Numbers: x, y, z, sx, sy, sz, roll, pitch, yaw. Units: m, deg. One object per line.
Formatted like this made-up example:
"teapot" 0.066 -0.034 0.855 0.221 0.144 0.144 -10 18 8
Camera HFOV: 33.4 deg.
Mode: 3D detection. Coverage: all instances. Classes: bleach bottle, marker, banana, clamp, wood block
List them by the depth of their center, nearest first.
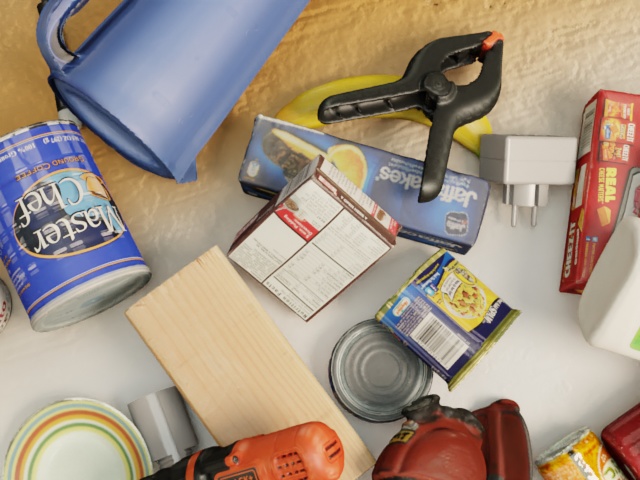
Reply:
"bleach bottle" 0.330 0.066 0.803 0.250 0.068 0.103 16 120 -7
"wood block" -0.055 0.118 0.843 0.090 0.090 0.206 -36 82 -7
"clamp" 0.083 -0.118 0.867 0.120 0.039 0.171 35 62 7
"banana" 0.063 -0.107 0.907 0.198 0.037 0.069 13 79 2
"marker" -0.226 -0.154 0.924 0.020 0.020 0.121 -13 81 -2

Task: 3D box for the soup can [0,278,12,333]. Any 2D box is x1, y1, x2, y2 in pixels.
"soup can" -0.291 0.047 0.848 0.068 0.102 0.068 0 80 0

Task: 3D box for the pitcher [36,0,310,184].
"pitcher" -0.104 -0.180 0.870 0.145 0.149 0.242 35 79 11

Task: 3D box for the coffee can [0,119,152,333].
"coffee can" -0.211 -0.011 0.858 0.102 0.103 0.140 -27 81 -5

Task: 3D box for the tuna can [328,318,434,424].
"tuna can" 0.050 0.107 0.873 0.086 0.034 0.086 0 80 0

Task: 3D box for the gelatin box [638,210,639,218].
"gelatin box" 0.295 -0.024 0.823 0.089 0.030 0.073 15 83 2

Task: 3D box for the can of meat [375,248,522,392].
"can of meat" 0.102 0.060 0.849 0.084 0.101 0.058 42 121 9

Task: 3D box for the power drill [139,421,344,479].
"power drill" -0.039 0.233 0.759 0.185 0.057 0.187 -23 92 30

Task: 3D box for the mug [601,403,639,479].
"mug" 0.274 0.158 0.826 0.081 0.117 0.093 -35 70 -1

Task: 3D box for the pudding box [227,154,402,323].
"pudding box" -0.006 0.001 0.850 0.090 0.039 0.114 40 123 -12

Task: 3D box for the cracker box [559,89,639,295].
"cracker box" 0.316 -0.023 0.877 0.213 0.072 0.164 9 81 0
